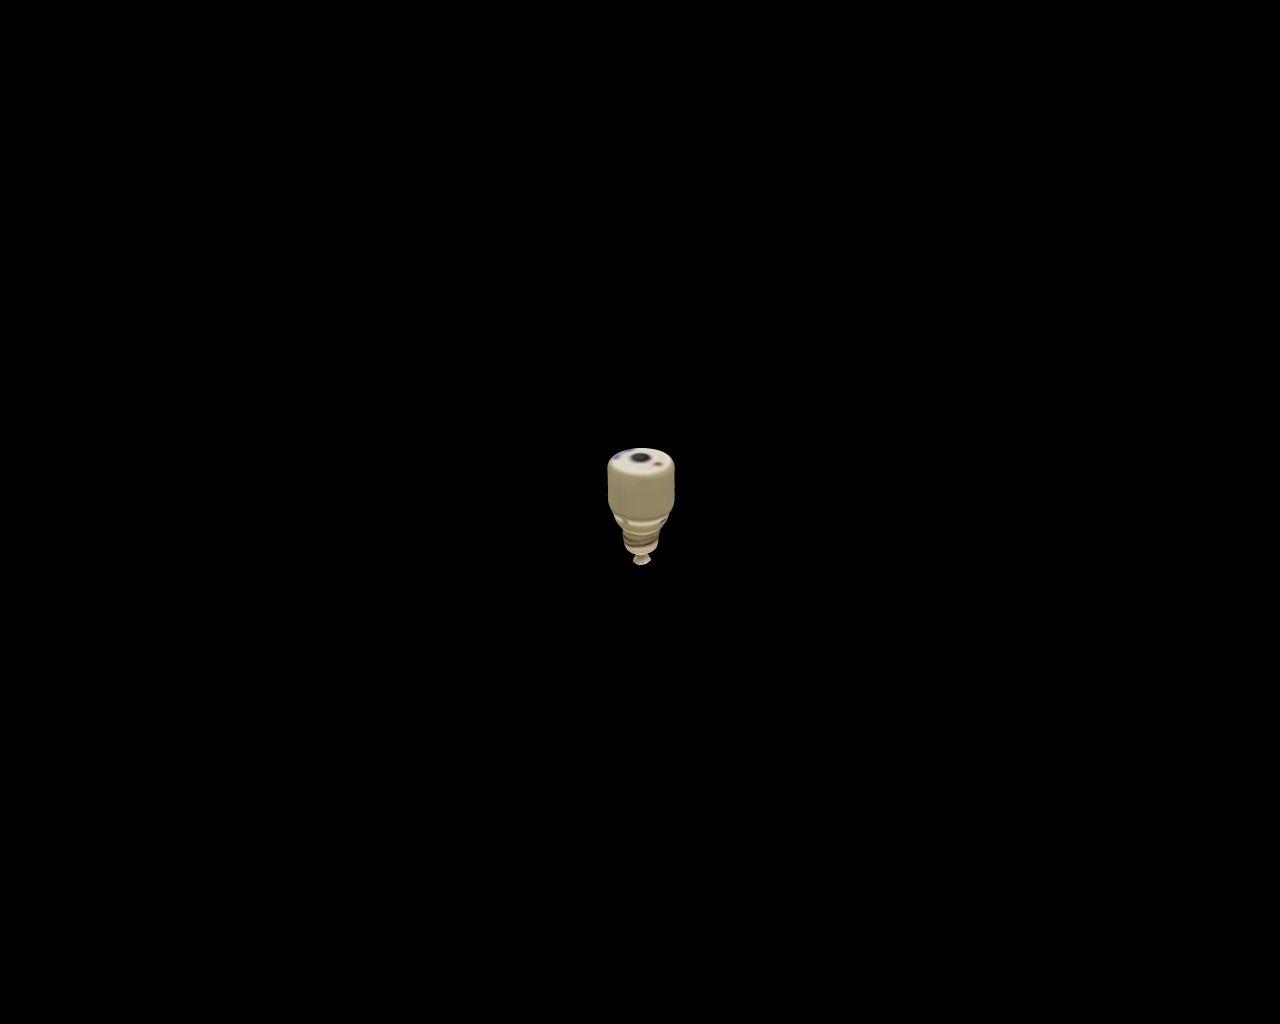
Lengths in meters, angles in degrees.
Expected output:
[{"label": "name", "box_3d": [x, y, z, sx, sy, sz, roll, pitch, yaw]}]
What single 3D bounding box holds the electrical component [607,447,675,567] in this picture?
[{"label": "electrical component", "box_3d": [0.001, -0.003, 0.650, 0.040, 0.078, 0.040, 0, 29, 0]}]
